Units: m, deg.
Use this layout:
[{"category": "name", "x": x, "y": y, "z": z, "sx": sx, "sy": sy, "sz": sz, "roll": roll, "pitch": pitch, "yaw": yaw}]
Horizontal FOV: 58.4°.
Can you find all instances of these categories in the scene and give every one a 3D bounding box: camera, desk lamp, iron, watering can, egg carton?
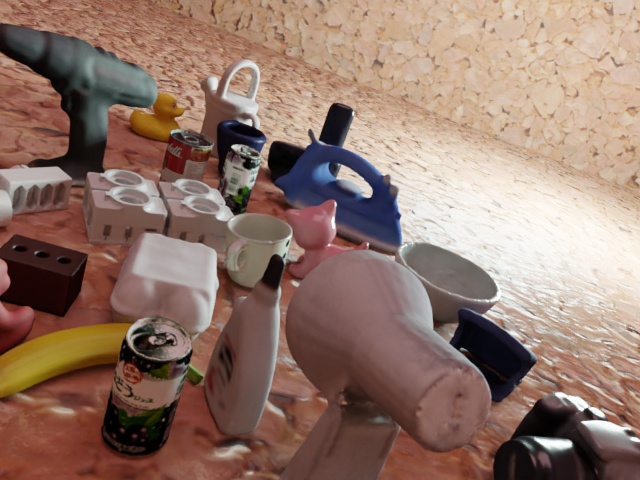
[{"category": "camera", "x": 0.242, "y": 0.215, "z": 0.573, "sx": 0.137, "sy": 0.101, "sz": 0.143, "roll": 12, "pitch": 25, "yaw": -20}, {"category": "desk lamp", "x": 0.037, "y": 0.138, "z": 0.431, "sx": 0.118, "sy": 0.213, "sz": 0.202, "roll": 10, "pitch": 26, "yaw": -23}, {"category": "iron", "x": 0.056, "y": -0.089, "z": 1.020, "sx": 0.257, "sy": 0.141, "sz": 0.119, "roll": 27, "pitch": 24, "yaw": 14}, {"category": "watering can", "x": -0.181, "y": -0.271, "z": 1.150, "sx": 0.172, "sy": 0.194, "sz": 0.101, "roll": 26, "pitch": 24, "yaw": 12}, {"category": "egg carton", "x": -0.167, "y": 0.051, "z": 0.630, "sx": 0.107, "sy": 0.069, "sz": 0.150, "roll": 14, "pitch": 25, "yaw": -15}]

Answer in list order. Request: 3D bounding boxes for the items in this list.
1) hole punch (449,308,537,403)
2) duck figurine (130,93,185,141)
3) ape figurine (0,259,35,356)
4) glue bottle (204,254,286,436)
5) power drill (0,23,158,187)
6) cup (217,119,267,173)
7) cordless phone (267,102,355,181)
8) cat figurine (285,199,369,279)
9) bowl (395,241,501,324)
[{"category": "hole punch", "x": 0.221, "y": 0.135, "z": 0.738, "sx": 0.108, "sy": 0.091, "sz": 0.101, "roll": 35, "pitch": 27, "yaw": 29}, {"category": "duck figurine", "x": -0.315, "y": -0.247, "z": 1.124, "sx": 0.105, "sy": 0.086, "sz": 0.077, "roll": 7, "pitch": 27, "yaw": -28}, {"category": "ape figurine", "x": -0.292, "y": 0.053, "z": 0.496, "sx": 0.077, "sy": 0.092, "sz": 0.076, "roll": 27, "pitch": 24, "yaw": 14}, {"category": "glue bottle", "x": -0.062, "y": 0.087, "z": 0.510, "sx": 0.037, "sy": 0.173, "sz": 0.078, "roll": 3, "pitch": 29, "yaw": -34}, {"category": "power drill", "x": -0.347, "y": -0.182, "z": 0.808, "sx": 0.075, "sy": 0.208, "sz": 0.230, "roll": 36, "pitch": 28, "yaw": 32}, {"category": "cup", "x": -0.160, "y": -0.170, "z": 1.076, "sx": 0.092, "sy": 0.095, "sz": 0.117, "roll": 7, "pitch": 27, "yaw": -28}, {"category": "cordless phone", "x": -0.018, "y": -0.194, "z": 1.131, "sx": 0.148, "sy": 0.185, "sz": 0.094, "roll": 16, "pitch": 24, "yaw": -11}, {"category": "cat figurine", "x": 0.007, "y": 0.003, "z": 0.814, "sx": 0.127, "sy": 0.118, "sz": 0.067, "roll": 25, "pitch": 24, "yaw": 9}, {"category": "bowl", "x": 0.179, "y": 0.074, "z": 0.855, "sx": 0.167, "sy": 0.075, "sz": 0.167, "roll": 17, "pitch": 24, "yaw": -8}]
